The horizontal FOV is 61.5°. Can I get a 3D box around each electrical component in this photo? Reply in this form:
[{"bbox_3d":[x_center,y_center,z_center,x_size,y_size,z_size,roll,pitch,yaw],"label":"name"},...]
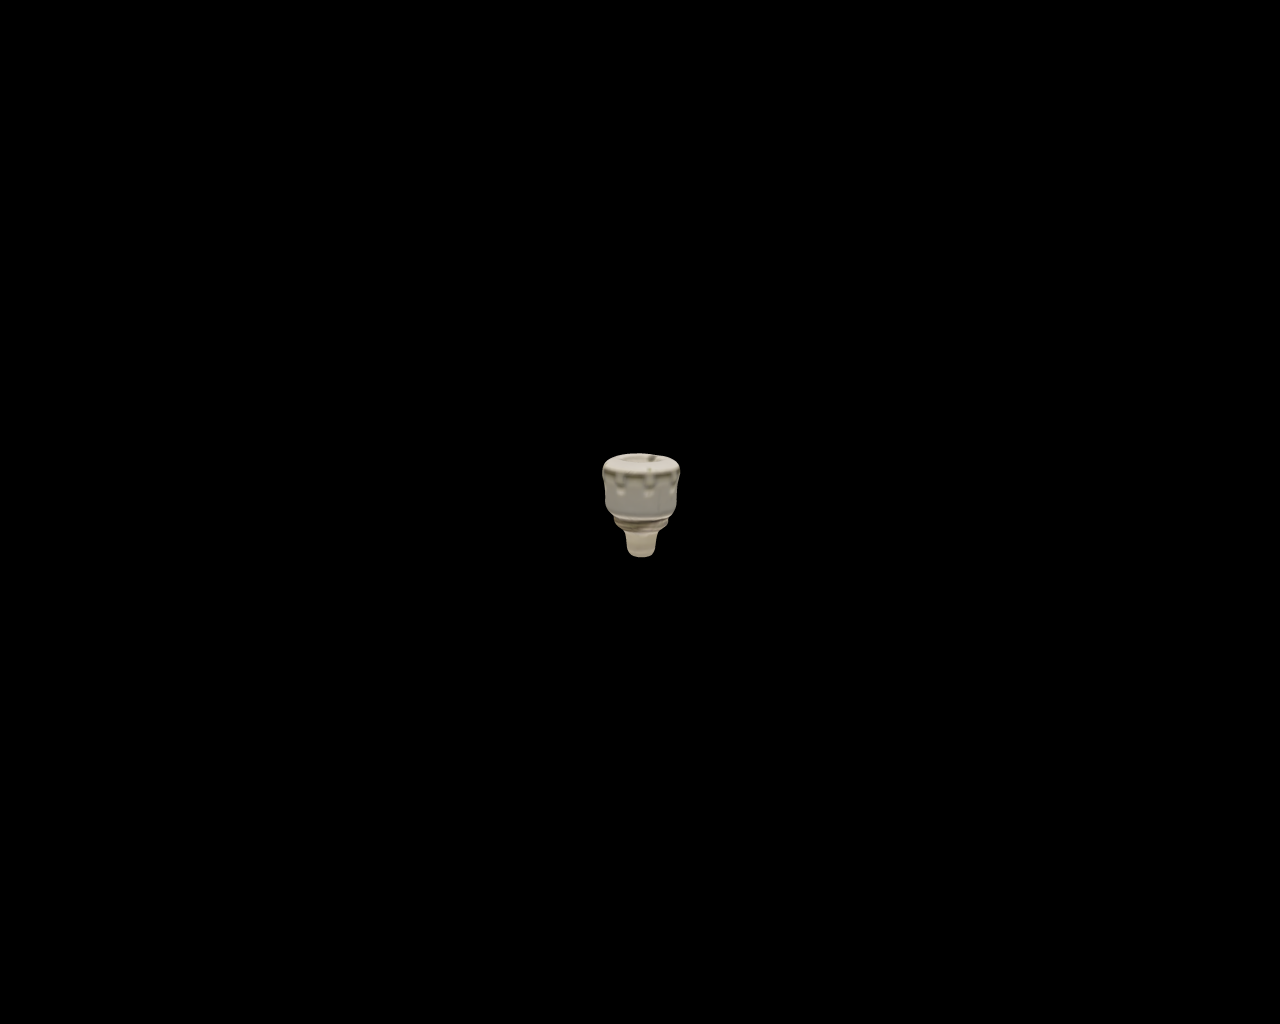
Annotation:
[{"bbox_3d":[0.001,-0.003,0.650,0.048,0.062,0.048,0,13,0],"label":"electrical component"}]
